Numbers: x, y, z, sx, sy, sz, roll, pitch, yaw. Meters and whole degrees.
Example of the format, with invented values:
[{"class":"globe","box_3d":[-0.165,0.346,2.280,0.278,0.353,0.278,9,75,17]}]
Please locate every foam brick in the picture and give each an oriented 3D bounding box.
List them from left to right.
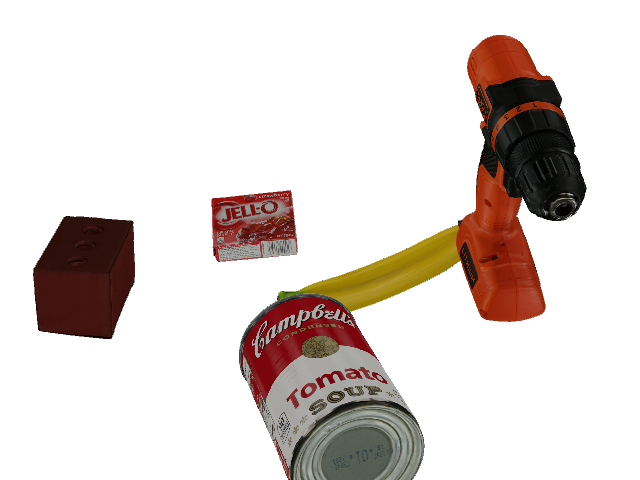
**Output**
[{"class":"foam brick","box_3d":[-0.163,0.024,0.743,0.053,0.051,0.078,5,29,1]}]

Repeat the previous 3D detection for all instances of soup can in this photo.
[{"class":"soup can","box_3d":[0.003,0.081,0.537,0.068,0.068,0.102,0,27,-19]}]

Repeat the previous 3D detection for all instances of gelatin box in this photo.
[{"class":"gelatin box","box_3d":[-0.072,-0.016,1.144,0.089,0.073,0.030,-5,-44,-2]}]

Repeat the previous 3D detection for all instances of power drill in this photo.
[{"class":"power drill","box_3d":[0.143,-0.030,0.779,0.057,0.188,0.184,-3,42,-4]}]

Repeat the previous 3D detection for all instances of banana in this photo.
[{"class":"banana","box_3d":[0.062,0.031,0.974,0.198,0.037,0.069,-22,-10,9]}]
